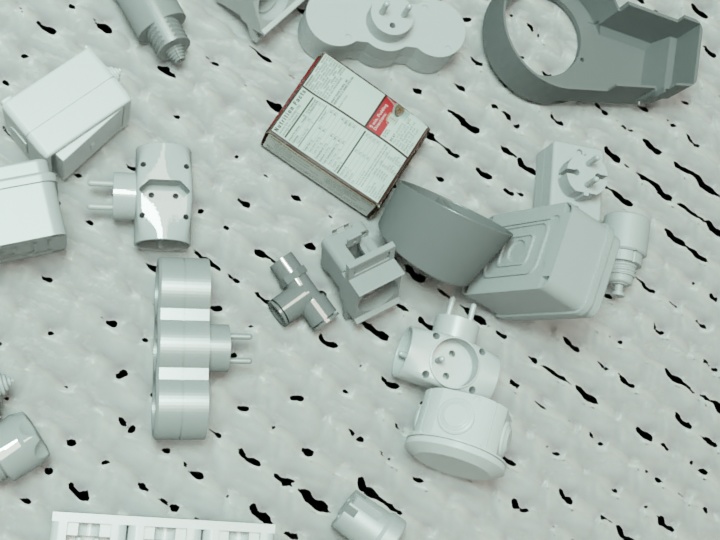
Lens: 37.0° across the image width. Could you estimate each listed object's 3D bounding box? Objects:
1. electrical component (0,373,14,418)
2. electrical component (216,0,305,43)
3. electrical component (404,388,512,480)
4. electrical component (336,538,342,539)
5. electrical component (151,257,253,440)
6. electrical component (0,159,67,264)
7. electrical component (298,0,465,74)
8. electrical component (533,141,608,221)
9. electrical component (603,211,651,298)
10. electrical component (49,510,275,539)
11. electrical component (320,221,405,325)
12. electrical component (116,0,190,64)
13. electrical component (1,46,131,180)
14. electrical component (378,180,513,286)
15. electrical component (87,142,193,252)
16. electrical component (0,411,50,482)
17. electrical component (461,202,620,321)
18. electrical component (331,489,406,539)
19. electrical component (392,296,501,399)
[{"bbox_3d":[-0.296,0.083,0.761,0.096,0.062,0.061,-16,82,-17],"label":"electrical component"},{"bbox_3d":[-0.063,-0.259,0.891,0.063,0.078,0.121,35,69,26],"label":"electrical component"},{"bbox_3d":[0.079,0.129,0.839,0.080,0.080,0.051,22,68,-9],"label":"electrical component"},{"bbox_3d":[-0.014,0.237,0.812,0.044,0.044,0.065,-30,82,-18],"label":"electrical component"},{"bbox_3d":[-0.118,0.059,0.817,0.074,0.052,0.138,2,78,-14],"label":"electrical component"},{"bbox_3d":[-0.275,-0.037,0.784,0.113,0.078,0.057,-13,85,-17],"label":"electrical component"},{"bbox_3d":[0.022,-0.206,0.899,0.138,0.074,0.052,3,77,-14],"label":"electrical component"},{"bbox_3d":[0.184,-0.076,0.911,0.047,0.077,0.065,9,76,-13],"label":"electrical component"},{"bbox_3d":[0.227,-0.015,0.928,0.040,0.040,0.078,14,75,-11],"label":"electrical component"},{"bbox_3d":[-0.143,0.206,0.759,0.150,0.089,0.061,7,76,-13],"label":"electrical component"},{"bbox_3d":[0.000,0.000,0.852,0.042,0.081,0.063,-25,63,-18],"label":"electrical component"},{"bbox_3d":[-0.164,-0.203,0.866,0.043,0.043,0.081,-29,87,-18],"label":"electrical component"},{"bbox_3d":[-0.216,-0.120,0.825,0.096,0.062,0.061,-39,90,-19],"label":"electrical component"},{"bbox_3d":[0.066,-0.034,0.858,0.099,0.099,0.064,31,111,-6],"label":"electrical component"},{"bbox_3d":[-0.171,-0.057,0.833,0.079,0.043,0.077,2,78,-13],"label":"electrical component"},{"bbox_3d":[-0.258,0.133,0.770,0.062,0.043,0.043,-32,88,-17],"label":"electrical component"},{"bbox_3d":[0.145,-0.003,0.864,0.057,0.113,0.078,30,71,-26],"label":"electrical component"},{"bbox_3d":[0.006,0.196,0.827,0.046,0.040,0.040,36,72,1],"label":"electrical component"},{"bbox_3d":[0.074,0.061,0.870,0.077,0.044,0.079,20,74,-10],"label":"electrical component"}]
